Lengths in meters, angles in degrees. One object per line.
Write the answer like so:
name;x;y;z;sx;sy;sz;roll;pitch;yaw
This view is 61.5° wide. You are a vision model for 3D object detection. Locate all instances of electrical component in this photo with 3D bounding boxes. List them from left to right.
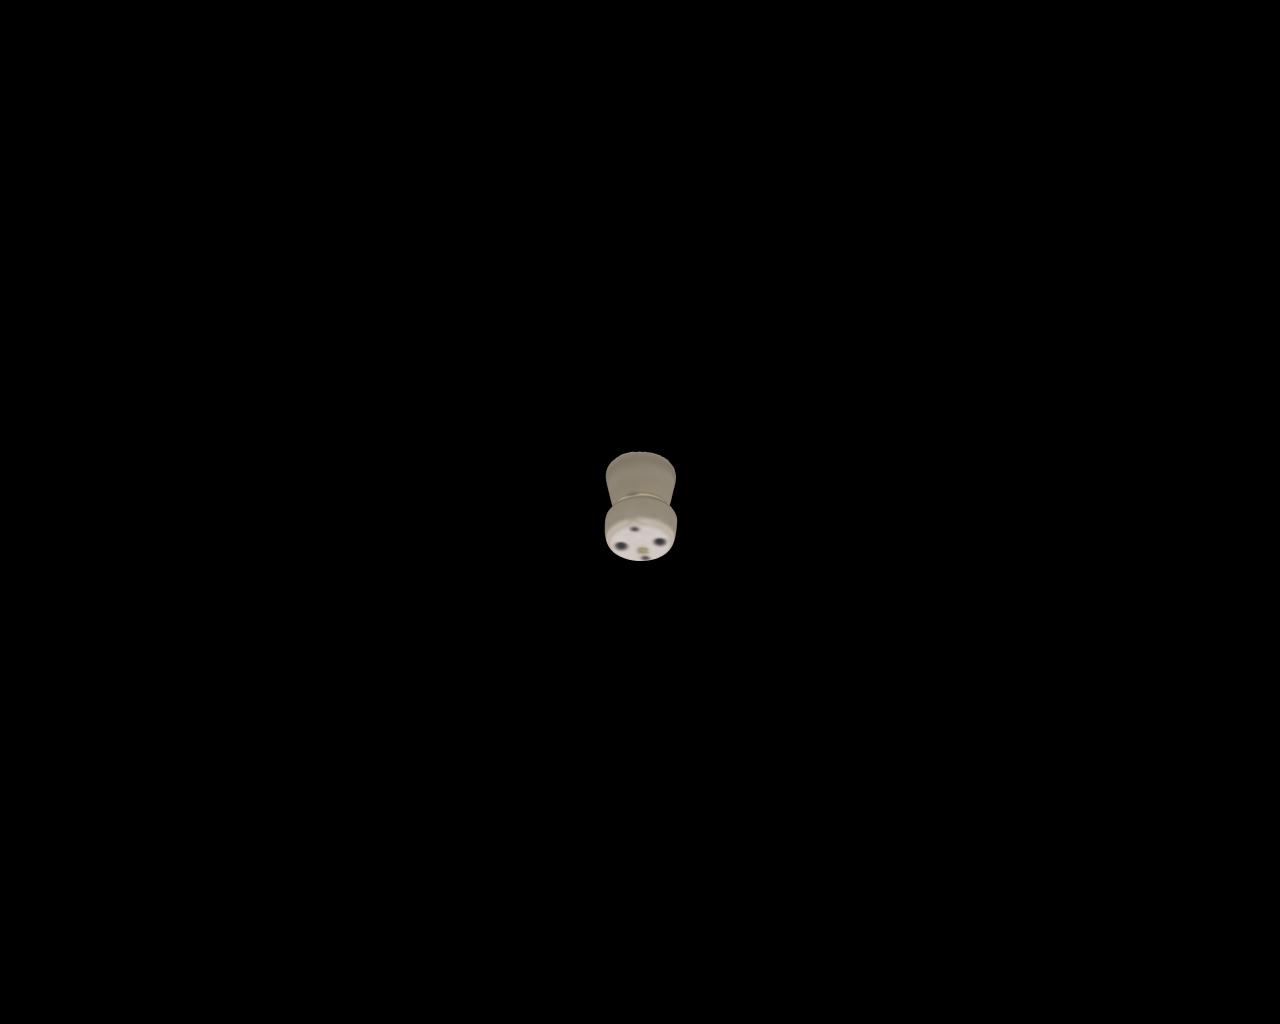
electrical component;0.001;-0.003;0.650;0.045;0.055;0.044;0;-39;0
